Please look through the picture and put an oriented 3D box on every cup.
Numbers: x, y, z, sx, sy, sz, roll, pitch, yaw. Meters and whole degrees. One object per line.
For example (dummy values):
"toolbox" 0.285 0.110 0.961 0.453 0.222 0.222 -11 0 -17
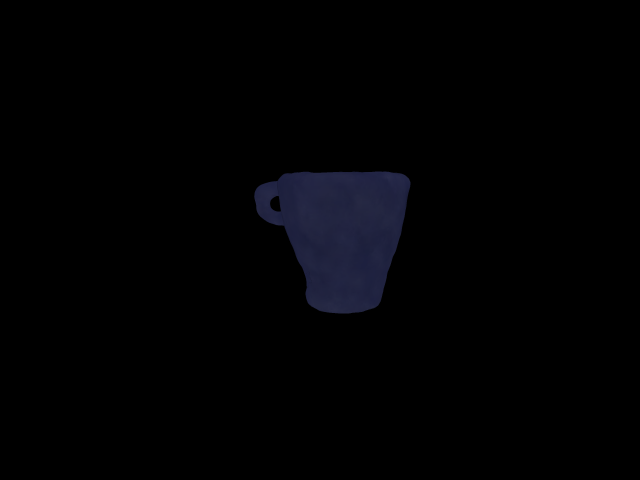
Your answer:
"cup" 0.004 0.001 0.400 0.117 0.095 0.092 2 4 27
